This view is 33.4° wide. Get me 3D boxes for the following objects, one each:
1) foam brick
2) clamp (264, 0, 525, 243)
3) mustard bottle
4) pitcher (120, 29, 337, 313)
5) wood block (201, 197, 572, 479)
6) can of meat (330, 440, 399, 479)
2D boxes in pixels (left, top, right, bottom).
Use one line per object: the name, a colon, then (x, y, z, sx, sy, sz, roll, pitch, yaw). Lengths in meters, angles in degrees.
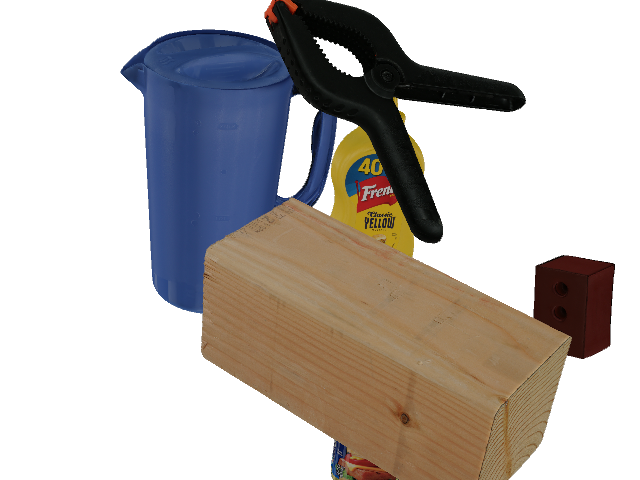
foam brick: (0.221, 0.057, 0.934, 0.053, 0.078, 0.051, 11, 19, 39)
clamp: (0.043, -0.104, 0.792, 0.210, 0.164, 0.036, 32, -31, -8)
mustard bottle: (0.057, -0.059, 1.097, 0.096, 0.192, 0.058, -1, 24, -16)
pitcher: (-0.086, -0.057, 0.966, 0.149, 0.243, 0.144, 30, 39, 34)
wood block: (0.033, 0.066, 0.652, 0.206, 0.091, 0.090, 28, 40, 28)
can of meat: (0.063, 0.194, 1.036, 0.102, 0.084, 0.057, 7, 16, -2)
